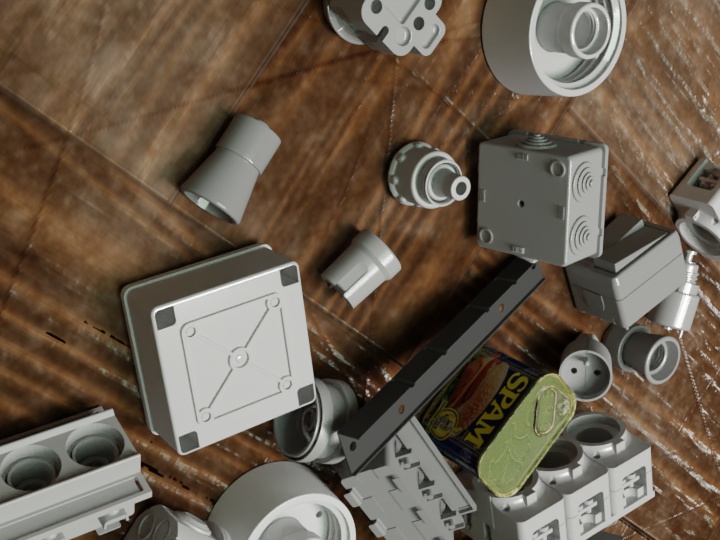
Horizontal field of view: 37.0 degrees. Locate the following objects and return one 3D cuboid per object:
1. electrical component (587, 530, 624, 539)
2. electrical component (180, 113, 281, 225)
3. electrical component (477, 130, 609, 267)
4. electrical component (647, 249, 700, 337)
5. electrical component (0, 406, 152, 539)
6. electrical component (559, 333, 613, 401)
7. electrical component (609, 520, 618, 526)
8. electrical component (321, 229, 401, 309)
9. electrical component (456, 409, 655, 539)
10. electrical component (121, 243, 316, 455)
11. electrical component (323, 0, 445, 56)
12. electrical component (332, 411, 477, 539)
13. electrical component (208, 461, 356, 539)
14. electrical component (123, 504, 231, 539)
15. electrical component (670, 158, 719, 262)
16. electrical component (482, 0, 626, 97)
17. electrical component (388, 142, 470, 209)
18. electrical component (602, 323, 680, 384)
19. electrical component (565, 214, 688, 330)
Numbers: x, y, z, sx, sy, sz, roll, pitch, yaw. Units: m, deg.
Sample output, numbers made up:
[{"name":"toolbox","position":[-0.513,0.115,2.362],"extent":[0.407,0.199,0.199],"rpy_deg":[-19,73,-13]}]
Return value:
[{"name":"electrical component","position":[0.158,0.272,0.903],"extent":[0.150,0.089,0.061],"rpy_deg":[-29,127,-60]},{"name":"electrical component","position":[-0.081,-0.068,0.696],"extent":[0.044,0.044,0.065],"rpy_deg":[39,77,-37]},{"name":"electrical component","position":[0.135,-0.054,0.814],"extent":[0.048,0.100,0.099],"rpy_deg":[-19,116,-43]},{"name":"electrical component","position":[0.290,0.020,0.981],"extent":[0.040,0.040,0.078],"rpy_deg":[9,99,-36]},{"name":"electrical component","position":[-0.201,0.140,0.663],"extent":[0.121,0.078,0.063],"rpy_deg":[-17,136,-30]},{"name":"electrical component","position":[0.193,0.081,0.920],"extent":[0.081,0.043,0.043],"rpy_deg":[-34,137,-75]},{"name":"electrical component","position":[0.211,0.221,0.992],"extent":[0.078,0.040,0.040],"rpy_deg":[26,89,-38]},{"name":"electrical component","position":[0.000,0.000,0.774],"extent":[0.046,0.040,0.040],"rpy_deg":[-43,125,-9]},{"name":"electrical component","position":[0.165,0.181,0.916],"extent":[0.150,0.089,0.061],"rpy_deg":[-22,117,-27]},{"name":"electrical component","position":[-0.092,0.050,0.715],"extent":[0.109,0.056,0.108],"rpy_deg":[-19,115,-29]},{"name":"electrical component","position":[0.012,-0.177,0.713],"extent":[0.078,0.057,0.058],"rpy_deg":[39,81,-37]},{"name":"electrical component","position":[0.030,0.170,0.827],"extent":[0.079,0.063,0.121],"rpy_deg":[-21,126,18]},{"name":"electrical component","position":[-0.054,0.202,0.789],"extent":[0.108,0.060,0.108],"rpy_deg":[-12,111,-32]},{"name":"electrical component","position":[-0.128,0.202,0.727],"extent":[0.051,0.080,0.080],"rpy_deg":[36,83,-32]},{"name":"electrical component","position":[0.326,-0.048,0.978],"extent":[0.055,0.050,0.089],"rpy_deg":[-49,126,-12]},{"name":"electrical component","position":[0.152,-0.181,0.806],"extent":[0.108,0.060,0.108],"rpy_deg":[-12,111,-32]},{"name":"electrical component","position":[0.054,-0.065,0.775],"extent":[0.048,0.062,0.048],"rpy_deg":[-12,111,-32]},{"name":"electrical component","position":[0.250,0.072,0.961],"extent":[0.045,0.055,0.045],"rpy_deg":[-12,111,-32]},{"name":"electrical component","position":[0.231,-0.006,0.918],"extent":[0.096,0.062,0.061],"rpy_deg":[-34,122,-21]}]
